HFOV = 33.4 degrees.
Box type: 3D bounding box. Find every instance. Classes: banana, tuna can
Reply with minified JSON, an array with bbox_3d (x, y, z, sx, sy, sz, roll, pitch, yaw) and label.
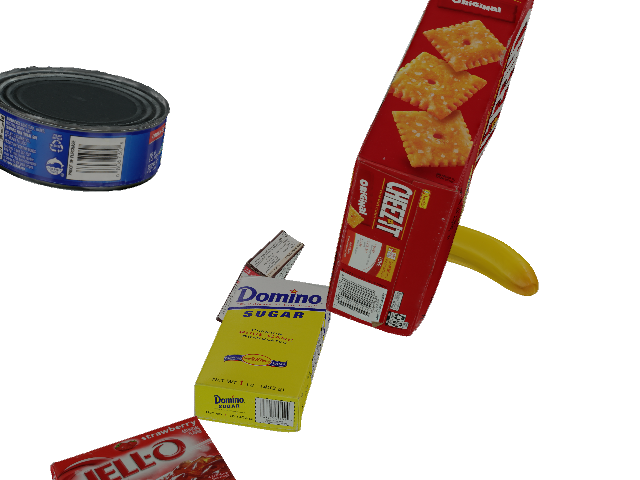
[{"bbox_3d":[0.133,0.013,1.037,0.198,0.037,0.069,14,42,35],"label":"banana"},{"bbox_3d":[-0.118,-0.055,0.516,0.086,0.034,0.086,10,24,-5],"label":"tuna can"}]

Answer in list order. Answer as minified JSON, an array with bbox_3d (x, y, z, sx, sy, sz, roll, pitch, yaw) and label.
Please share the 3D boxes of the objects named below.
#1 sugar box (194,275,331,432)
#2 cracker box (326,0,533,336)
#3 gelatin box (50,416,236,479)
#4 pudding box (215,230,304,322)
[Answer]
[{"bbox_3d":[-0.048,0.097,0.970,0.093,0.048,0.176,8,34,6],"label":"sugar box"},{"bbox_3d":[0.078,-0.065,0.733,0.072,0.213,0.164,20,-37,8],"label":"cracker box"},{"bbox_3d":[-0.096,0.138,0.584,0.089,0.030,0.073,-15,28,-20],"label":"gelatin box"},{"bbox_3d":[-0.070,0.048,1.258,0.039,0.090,0.113,31,28,5],"label":"pudding box"}]
